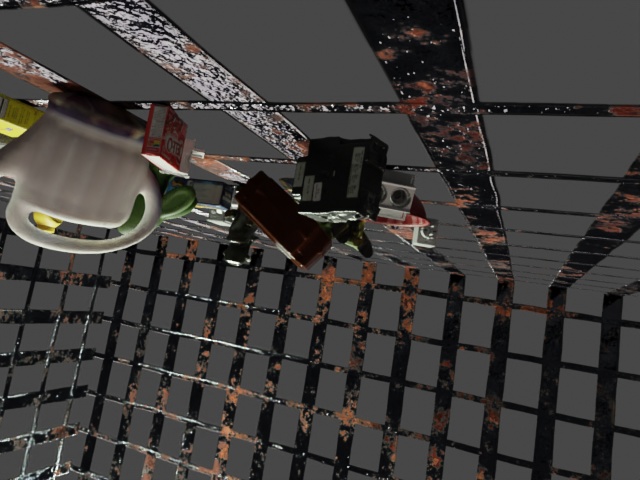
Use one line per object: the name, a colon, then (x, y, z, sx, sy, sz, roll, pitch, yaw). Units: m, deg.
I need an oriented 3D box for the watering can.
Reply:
watering can: (-0.362, -0.097, 0.697, 0.345, 0.224, 0.105, 17, -174, -45)

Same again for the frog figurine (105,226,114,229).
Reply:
frog figurine: (-0.668, -0.109, 1.582, 0.160, 0.125, 0.134, 17, 141, 9)

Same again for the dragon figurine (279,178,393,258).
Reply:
dragon figurine: (0.003, -0.058, 1.147, 0.405, 0.123, 0.243, 32, 168, -39)
